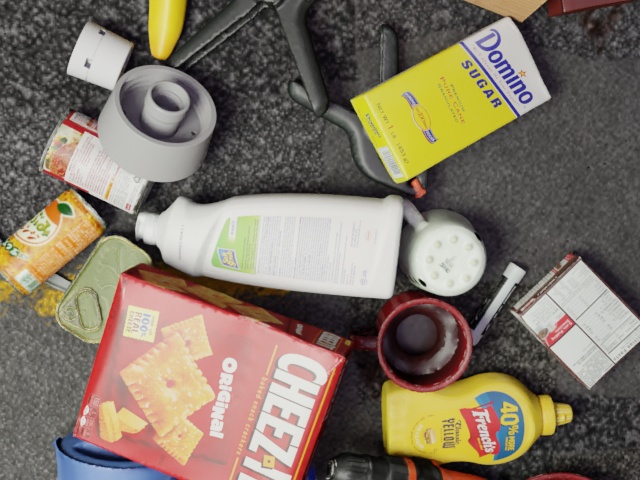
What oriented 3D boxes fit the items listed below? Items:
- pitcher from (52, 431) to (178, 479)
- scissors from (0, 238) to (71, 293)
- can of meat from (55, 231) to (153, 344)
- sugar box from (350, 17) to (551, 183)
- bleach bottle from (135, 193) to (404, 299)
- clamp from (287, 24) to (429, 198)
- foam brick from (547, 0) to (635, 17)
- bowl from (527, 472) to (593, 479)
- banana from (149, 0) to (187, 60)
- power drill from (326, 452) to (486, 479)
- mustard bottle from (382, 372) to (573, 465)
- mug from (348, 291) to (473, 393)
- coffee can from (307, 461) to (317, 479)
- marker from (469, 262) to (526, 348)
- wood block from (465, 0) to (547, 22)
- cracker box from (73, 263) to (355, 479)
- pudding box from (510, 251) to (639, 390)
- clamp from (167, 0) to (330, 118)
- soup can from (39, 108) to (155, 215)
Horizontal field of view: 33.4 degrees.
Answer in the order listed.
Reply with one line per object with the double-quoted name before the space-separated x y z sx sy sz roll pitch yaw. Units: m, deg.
"pitcher" -0.187 0.308 1.050 0.144 0.149 0.243 -1 101 -21
"scissors" -0.312 -0.005 1.062 0.201 0.016 0.096 14 93 -9
"can of meat" -0.209 0.042 1.034 0.057 0.084 0.102 34 89 -13
"sugar box" 0.128 -0.136 1.026 0.176 0.048 0.093 -30 98 -14
"bleach bottle" -0.050 -0.006 1.021 0.251 0.068 0.102 7 96 3
"clamp" 0.063 -0.123 1.052 0.120 0.039 0.171 -39 97 7
"foam brick" 0.263 -0.251 1.037 0.078 0.051 0.053 -10 97 -1
"bowl" 0.239 0.310 1.107 0.162 0.055 0.162 0 98 -2
"banana" -0.165 -0.276 1.024 0.070 0.037 0.198 -21 97 17
"power drill" 0.064 0.300 1.064 0.184 0.057 0.188 16 111 -20
"mustard bottle" 0.161 0.183 1.085 0.191 0.058 0.096 -4 107 -3
"mug" 0.086 0.097 1.059 0.117 0.081 0.093 -4 98 -2
"coffee can" -0.061 0.192 1.055 0.103 0.103 0.140 -9 98 -2
"marker" 0.170 0.078 1.092 0.020 0.020 0.121 33 95 -6
"wood block" 0.121 -0.291 0.999 0.206 0.091 0.090 21 84 -5
"cracker box" -0.097 0.135 0.961 0.214 0.072 0.164 20 100 6
"pudding box" 0.266 0.082 1.088 0.090 0.039 0.113 -44 98 4
"clamp" -0.038 -0.226 1.024 0.164 0.036 0.210 23 92 9
"soup can" -0.209 -0.075 1.031 0.102 0.068 0.068 26 96 -6
